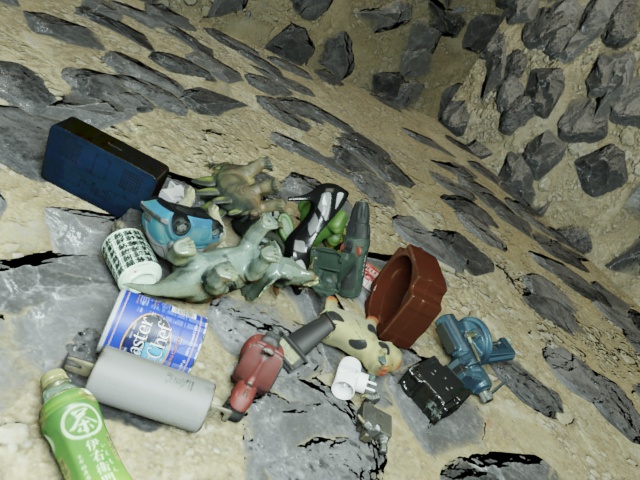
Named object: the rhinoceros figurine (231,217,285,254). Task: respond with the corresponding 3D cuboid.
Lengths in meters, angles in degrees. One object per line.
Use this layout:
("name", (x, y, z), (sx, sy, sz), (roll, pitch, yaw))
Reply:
("rhinoceros figurine", (-0.140, -0.006, 1.225), (0.112, 0.073, 0.190), (-8, 38, -30))

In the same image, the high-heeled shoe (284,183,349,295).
("high-heeled shoe", (-0.002, -0.004, 1.210), (0.145, 0.248, 0.086), (-2, 2, -15))

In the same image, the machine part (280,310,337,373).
("machine part", (-0.028, 0.189, 1.020), (0.139, 0.039, 0.084), (-37, 59, -27))

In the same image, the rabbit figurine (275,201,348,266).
("rabbit figurine", (-0.033, -0.012, 1.282), (0.159, 0.121, 0.170), (32, 69, -1))

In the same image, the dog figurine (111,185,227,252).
("dog figurine", (-0.298, -0.004, 1.077), (0.172, 0.121, 0.190), (35, 41, 15))

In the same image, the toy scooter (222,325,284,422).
("toy scooter", (-0.097, 0.197, 0.877), (0.075, 0.135, 0.184), (28, 26, -2))

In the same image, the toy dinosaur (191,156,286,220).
("toy dinosaur", (-0.201, -0.129, 1.276), (0.199, 0.104, 0.472), (-14, 23, -9))

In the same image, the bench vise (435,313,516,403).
("bench vise", (0.381, 0.268, 1.258), (0.240, 0.128, 0.224), (2, 38, -33))

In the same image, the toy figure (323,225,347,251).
("toy figure", (0.049, 0.004, 1.408), (0.082, 0.089, 0.180), (25, 19, -46))

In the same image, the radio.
("radio", (-0.441, -0.139, 1.100), (0.229, 0.131, 0.073), (28, 27, -4))

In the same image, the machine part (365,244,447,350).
("machine part", (0.190, 0.128, 1.209), (0.087, 0.201, 0.201), (27, 27, -14))

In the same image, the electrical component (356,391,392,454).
("electrical component", (0.096, 0.321, 0.959), (0.078, 0.045, 0.102), (29, 27, 0))

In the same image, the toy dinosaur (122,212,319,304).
("toy dinosaur", (-0.188, 0.063, 0.998), (0.405, 0.192, 0.131), (-11, 60, -37))

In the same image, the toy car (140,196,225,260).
("toy car", (-0.264, -0.012, 0.999), (0.109, 0.103, 0.161), (33, 12, 35))

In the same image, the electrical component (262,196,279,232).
("electrical component", (-0.128, -0.053, 1.356), (0.075, 0.048, 0.119), (11, 57, -30))

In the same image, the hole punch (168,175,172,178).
("hole punch", (-0.418, -0.146, 1.209), (0.142, 0.092, 0.116), (24, 0, -8))

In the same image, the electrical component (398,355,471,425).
("electrical component", (0.244, 0.306, 1.122), (0.134, 0.058, 0.115), (-8, 48, -51))

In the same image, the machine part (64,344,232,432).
("machine part", (-0.241, 0.212, 0.766), (0.243, 0.079, 0.079), (24, 28, -13))

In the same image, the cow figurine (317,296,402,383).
("cow figurine", (0.079, 0.207, 1.093), (0.195, 0.085, 0.127), (28, 29, 1))

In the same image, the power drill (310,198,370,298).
("power drill", (0.052, 0.030, 1.210), (0.086, 0.231, 0.207), (10, 15, 18))
